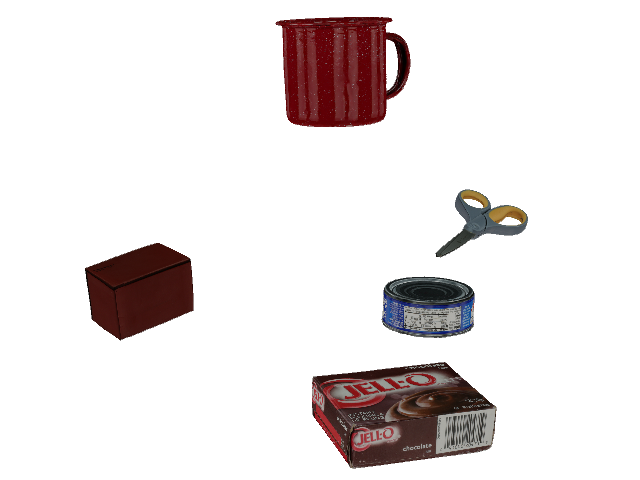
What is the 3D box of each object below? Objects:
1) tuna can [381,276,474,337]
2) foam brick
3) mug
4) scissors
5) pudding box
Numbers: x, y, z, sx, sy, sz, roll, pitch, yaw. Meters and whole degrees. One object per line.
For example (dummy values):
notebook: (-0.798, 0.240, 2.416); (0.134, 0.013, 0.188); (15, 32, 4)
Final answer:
tuna can: (0.100, 0.060, 0.990); (0.086, 0.034, 0.086); (1, 14, 0)
foam brick: (-0.156, 0.042, 0.927); (0.078, 0.051, 0.053); (-21, 30, -34)
mug: (0.022, -0.138, 0.863); (0.117, 0.081, 0.093); (-10, 16, -31)
scissors: (0.161, -0.022, 1.208); (0.201, 0.016, 0.096); (-12, 40, -45)
pudding box: (0.059, 0.126, 0.784); (0.113, 0.039, 0.090); (-2, 17, -18)
